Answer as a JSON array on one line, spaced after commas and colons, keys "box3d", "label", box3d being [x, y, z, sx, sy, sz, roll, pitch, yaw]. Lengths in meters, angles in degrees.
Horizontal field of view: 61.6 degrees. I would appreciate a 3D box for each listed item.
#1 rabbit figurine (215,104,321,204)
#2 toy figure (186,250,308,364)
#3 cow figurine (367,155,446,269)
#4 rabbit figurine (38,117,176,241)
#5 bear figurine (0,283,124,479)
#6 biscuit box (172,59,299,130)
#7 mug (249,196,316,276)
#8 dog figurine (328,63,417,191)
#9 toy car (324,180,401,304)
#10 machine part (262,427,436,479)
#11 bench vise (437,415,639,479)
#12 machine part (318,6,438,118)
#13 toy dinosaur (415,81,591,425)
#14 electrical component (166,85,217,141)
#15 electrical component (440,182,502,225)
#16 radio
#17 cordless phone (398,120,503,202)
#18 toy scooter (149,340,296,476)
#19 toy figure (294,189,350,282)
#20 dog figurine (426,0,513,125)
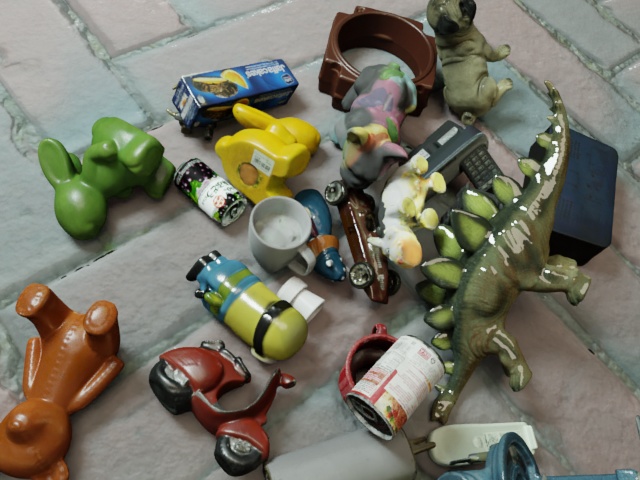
[{"box3d": [-0.073, -0.139, 0.839, 0.162, 0.121, 0.173, 30, 44, 18], "label": "rabbit figurine"}, {"box3d": [-0.096, 0.086, 0.707, 0.180, 0.089, 0.082, 44, 70, 11], "label": "toy figure"}, {"box3d": [0.110, -0.030, 0.747, 0.068, 0.098, 0.167, 35, 56, -23], "label": "cow figurine"}, {"box3d": [-0.314, -0.087, 0.751, 0.159, 0.121, 0.170, 33, 75, 1], "label": "rabbit figurine"}, {"box3d": [-0.309, 0.168, 0.604, 0.120, 0.131, 0.196, 16, 54, 5], "label": "bear figurine"}, {"box3d": [-0.132, -0.239, 0.868, 0.203, 0.063, 0.059, -26, 80, -36], "label": "biscuit box"}, {"box3d": [-0.051, 0.007, 0.750, 0.109, 0.107, 0.081, 39, 63, 7], "label": "mug"}, {"box3d": [0.086, -0.172, 0.801, 0.108, 0.219, 0.191, 26, 103, -10], "label": "dog figurine"}, {"box3d": [0.067, -0.004, 0.787, 0.089, 0.053, 0.202, 23, 44, -51], "label": "toy car"}, {"box3d": [0.023, 0.273, 0.634, 0.243, 0.079, 0.079, -13, 65, -16], "label": "machine part"}, {"box3d": [0.241, 0.274, 0.576, 0.223, 0.241, 0.129, 38, 42, -38], "label": "bench vise"}, {"box3d": [0.107, -0.319, 0.971, 0.201, 0.087, 0.201, 13, 60, -1], "label": "machine part"}, {"box3d": [0.248, 0.026, 0.716, 0.199, 0.105, 0.471, 28, 89, 3], "label": "toy dinosaur"}, {"box3d": [-0.205, -0.216, 0.879, 0.078, 0.045, 0.102, 9, 60, -4], "label": "electrical component"}, {"box3d": [0.260, -0.021, 0.818, 0.134, 0.114, 0.058, 18, 62, 1], "label": "electrical component"}, {"box3d": [0.417, -0.078, 0.903, 0.131, 0.073, 0.229, 22, 61, 1], "label": "radio"}, {"box3d": [0.227, -0.085, 0.865, 0.146, 0.184, 0.089, -41, 29, 9], "label": "cordless phone"}, {"box3d": [-0.109, 0.182, 0.657, 0.184, 0.075, 0.135, 38, 51, 22], "label": "toy scooter"}, {"box3d": [0.000, -0.003, 0.791, 0.064, 0.058, 0.154, 3, 56, -32], "label": "toy figure"}, {"box3d": [0.235, -0.307, 0.916, 0.190, 0.121, 0.172, 20, 66, -47], "label": "dog figurine"}]
